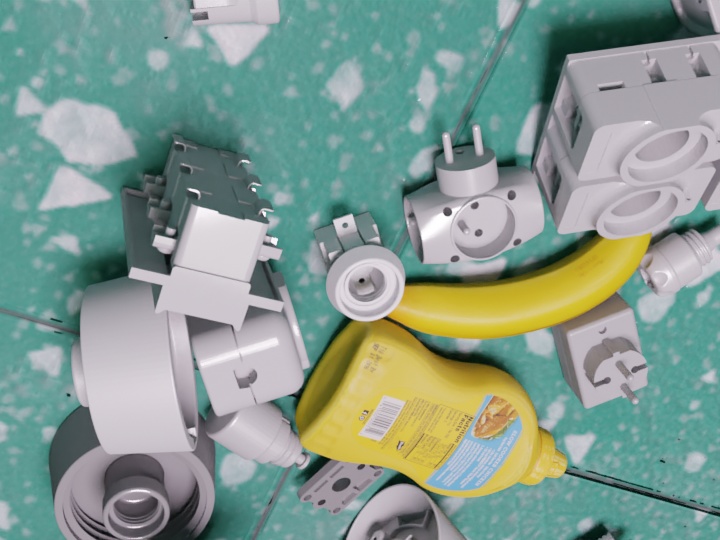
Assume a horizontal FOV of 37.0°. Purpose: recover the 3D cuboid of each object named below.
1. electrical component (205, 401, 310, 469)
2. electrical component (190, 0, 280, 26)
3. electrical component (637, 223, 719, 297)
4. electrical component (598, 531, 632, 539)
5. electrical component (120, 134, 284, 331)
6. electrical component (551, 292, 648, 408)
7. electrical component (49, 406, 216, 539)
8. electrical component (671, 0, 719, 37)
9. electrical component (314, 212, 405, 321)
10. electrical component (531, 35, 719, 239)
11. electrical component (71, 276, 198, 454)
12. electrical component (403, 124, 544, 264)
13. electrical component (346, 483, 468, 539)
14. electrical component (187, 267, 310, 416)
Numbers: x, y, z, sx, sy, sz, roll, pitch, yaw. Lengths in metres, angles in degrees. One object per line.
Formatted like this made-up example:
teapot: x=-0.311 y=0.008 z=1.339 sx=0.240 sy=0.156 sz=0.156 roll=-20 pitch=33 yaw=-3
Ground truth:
electrical component: x=-0.064 y=0.106 z=0.700 sx=0.078 sy=0.040 sz=0.040 roll=39 pitch=102 yaw=-27
electrical component: x=-0.068 y=-0.150 z=0.573 sx=0.046 sy=0.040 sz=0.040 roll=-7 pitch=117 yaw=-4
electrical component: x=0.217 y=-0.010 z=0.714 sx=0.061 sy=0.035 sz=0.035 roll=-32 pitch=119 yaw=0
electrical component: x=0.175 y=0.230 z=0.819 sx=0.081 sy=0.043 sz=0.043 roll=-34 pitch=119 yaw=4
electrical component: x=-0.085 y=-0.025 z=0.583 sx=0.079 sy=0.121 sz=0.063 roll=14 pitch=109 yaw=-20
electrical component: x=0.165 y=0.060 z=0.712 sx=0.047 sy=0.076 sz=0.065 roll=-21 pitch=119 yaw=-3
electrical component: x=-0.143 y=0.138 z=0.685 sx=0.108 sy=0.060 sz=0.108 roll=-6 pitch=117 yaw=-11
electrical component: x=0.206 y=-0.187 z=0.612 sx=0.059 sy=0.053 sz=0.095 roll=-29 pitch=119 yaw=2
electrical component: x=0.000 y=0.000 z=0.654 sx=0.048 sy=0.055 sz=0.066 roll=-19 pitch=119 yaw=-4
electrical component: x=0.208 y=-0.080 z=0.636 sx=0.186 sy=0.060 sz=0.105 roll=-9 pitch=149 yaw=-9
electrical component: x=-0.133 y=0.055 z=0.623 sx=0.060 sy=0.108 sz=0.108 roll=-8 pitch=118 yaw=-3
electrical component: x=0.066 y=-0.049 z=0.652 sx=0.077 sy=0.044 sz=0.079 roll=-15 pitch=118 yaw=-6
electrical component: x=0.030 y=0.206 z=0.742 sx=0.099 sy=0.099 sz=0.064 roll=-40 pitch=124 yaw=8
electrical component: x=-0.067 y=0.036 z=0.633 sx=0.059 sy=0.095 sz=0.053 roll=-17 pitch=119 yaw=-5
